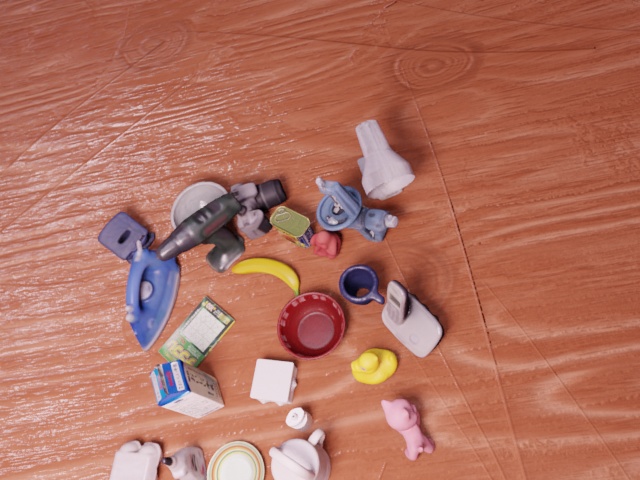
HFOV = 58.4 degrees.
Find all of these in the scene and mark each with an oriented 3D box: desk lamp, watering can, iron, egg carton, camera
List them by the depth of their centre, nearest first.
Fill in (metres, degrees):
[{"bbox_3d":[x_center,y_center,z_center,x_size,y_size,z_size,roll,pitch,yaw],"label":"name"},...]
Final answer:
[{"bbox_3d":[-0.048,0.459,1.144,0.100,0.194,0.173,8,68,17],"label":"watering can"},{"bbox_3d":[-0.410,0.526,1.271,0.107,0.069,0.150,0,66,14],"label":"egg carton"},{"bbox_3d":[0.145,-0.178,1.376,0.118,0.214,0.203,-22,63,4],"label":"desk lamp"},{"bbox_3d":[-0.436,0.133,1.415,0.118,0.142,0.258,-2,66,13],"label":"iron"},{"bbox_3d":[-0.156,-0.097,1.475,0.137,0.101,0.143,-21,63,3],"label":"camera"}]

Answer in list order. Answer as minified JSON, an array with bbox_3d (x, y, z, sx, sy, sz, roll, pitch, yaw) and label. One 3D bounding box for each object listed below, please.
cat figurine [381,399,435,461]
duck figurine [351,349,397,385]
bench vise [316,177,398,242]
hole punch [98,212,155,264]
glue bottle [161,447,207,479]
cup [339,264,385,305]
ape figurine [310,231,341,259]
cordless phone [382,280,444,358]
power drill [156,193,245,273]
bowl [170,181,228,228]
[{"bbox_3d":[0.178,0.379,1.169,0.067,0.118,0.127,-29,63,0],"label":"cat figurine"},{"bbox_3d":[0.116,0.270,1.252,0.104,0.086,0.077,-17,63,6],"label":"duck figurine"},{"bbox_3d":[0.077,-0.086,1.347,0.207,0.220,0.121,-3,65,12],"label":"bench vise"},{"bbox_3d":[-0.515,-0.007,1.526,0.100,0.091,0.109,31,76,24],"label":"hole punch"},{"bbox_3d":[-0.291,0.473,1.208,0.037,0.173,0.078,-23,63,3],"label":"glue bottle"},{"bbox_3d":[0.106,0.120,1.317,0.117,0.095,0.092,34,78,25],"label":"cup"},{"bbox_3d":[0.013,0.005,1.393,0.076,0.092,0.077,-34,63,-3],"label":"ape figurine"},{"bbox_3d":[0.195,0.163,1.225,0.094,0.185,0.147,-44,64,-8],"label":"cordless phone"},{"bbox_3d":[-0.271,-0.001,1.399,0.075,0.209,0.230,39,80,26],"label":"power drill"},{"bbox_3d":[-0.302,-0.066,1.511,0.167,0.075,0.167,-5,65,11],"label":"bowl"}]
